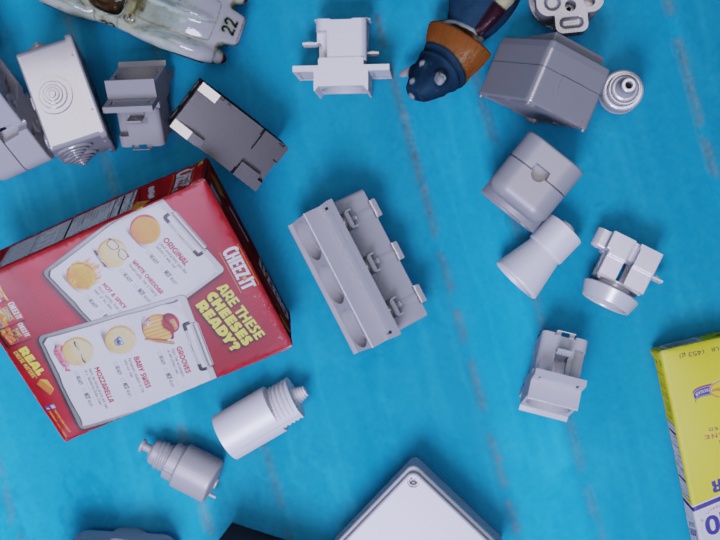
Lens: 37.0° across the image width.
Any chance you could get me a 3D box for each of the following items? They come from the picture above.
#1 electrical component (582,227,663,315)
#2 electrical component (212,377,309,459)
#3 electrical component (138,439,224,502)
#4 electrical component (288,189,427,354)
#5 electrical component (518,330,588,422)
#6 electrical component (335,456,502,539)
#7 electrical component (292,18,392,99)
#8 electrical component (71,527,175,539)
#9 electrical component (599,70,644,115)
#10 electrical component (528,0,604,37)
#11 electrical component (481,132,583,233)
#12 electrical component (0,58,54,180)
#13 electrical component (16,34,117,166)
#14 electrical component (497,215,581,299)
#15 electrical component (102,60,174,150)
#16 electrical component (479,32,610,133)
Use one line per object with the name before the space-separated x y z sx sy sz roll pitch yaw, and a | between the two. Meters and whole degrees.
electrical component | 0.216 0.004 0.892 0.066 0.048 0.055 27 86 4
electrical component | -0.081 0.123 0.922 0.081 0.043 0.043 -31 89 5
electrical component | -0.155 0.169 0.931 0.078 0.040 0.040 26 94 4
electrical component | 0.000 0.000 0.897 0.063 0.079 0.121 -27 89 -23
electrical component | 0.161 0.086 0.888 0.042 0.081 0.063 15 71 4
electrical component | 0.048 0.234 0.908 0.109 0.056 0.108 43 95 2
electrical component | -0.014 -0.179 0.906 0.081 0.042 0.063 0 91 5
electrical component | -0.208 0.257 0.929 0.095 0.059 0.053 2 92 5
electrical component | 0.215 -0.147 0.878 0.035 0.061 0.035 0 92 5
electrical component | 0.168 -0.228 0.881 0.058 0.057 0.078 -5 91 5
electrical component | 0.137 -0.070 0.870 0.054 0.095 0.059 39 95 3
electrical component | -0.309 -0.125 0.907 0.059 0.095 0.053 -23 45 5
electrical component | -0.245 -0.139 0.900 0.048 0.100 0.099 -20 90 -8
electrical component | 0.152 -0.014 0.899 0.044 0.044 0.065 44 90 2
electrical component | -0.184 -0.139 0.907 0.042 0.081 0.063 -2 120 6
electrical component | 0.146 -0.155 0.871 0.062 0.096 0.061 21 94 -26
